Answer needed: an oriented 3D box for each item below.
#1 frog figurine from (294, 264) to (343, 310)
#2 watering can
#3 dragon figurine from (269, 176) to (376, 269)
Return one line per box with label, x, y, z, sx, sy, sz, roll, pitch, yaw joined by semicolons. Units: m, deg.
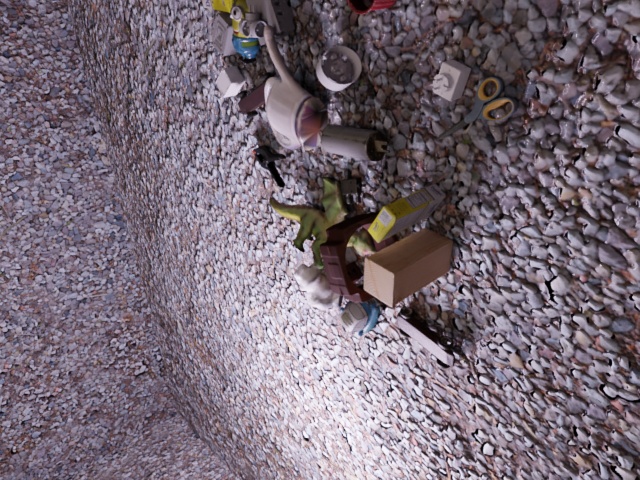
frog figurine;-0.009;0.133;1.550;0.123;0.159;0.137;-158;85;-81
watering can;-0.081;-0.387;1.401;0.227;0.105;0.339;36;144;35
dragon figurine;0.005;-0.076;1.508;0.416;0.123;0.238;45;122;26
